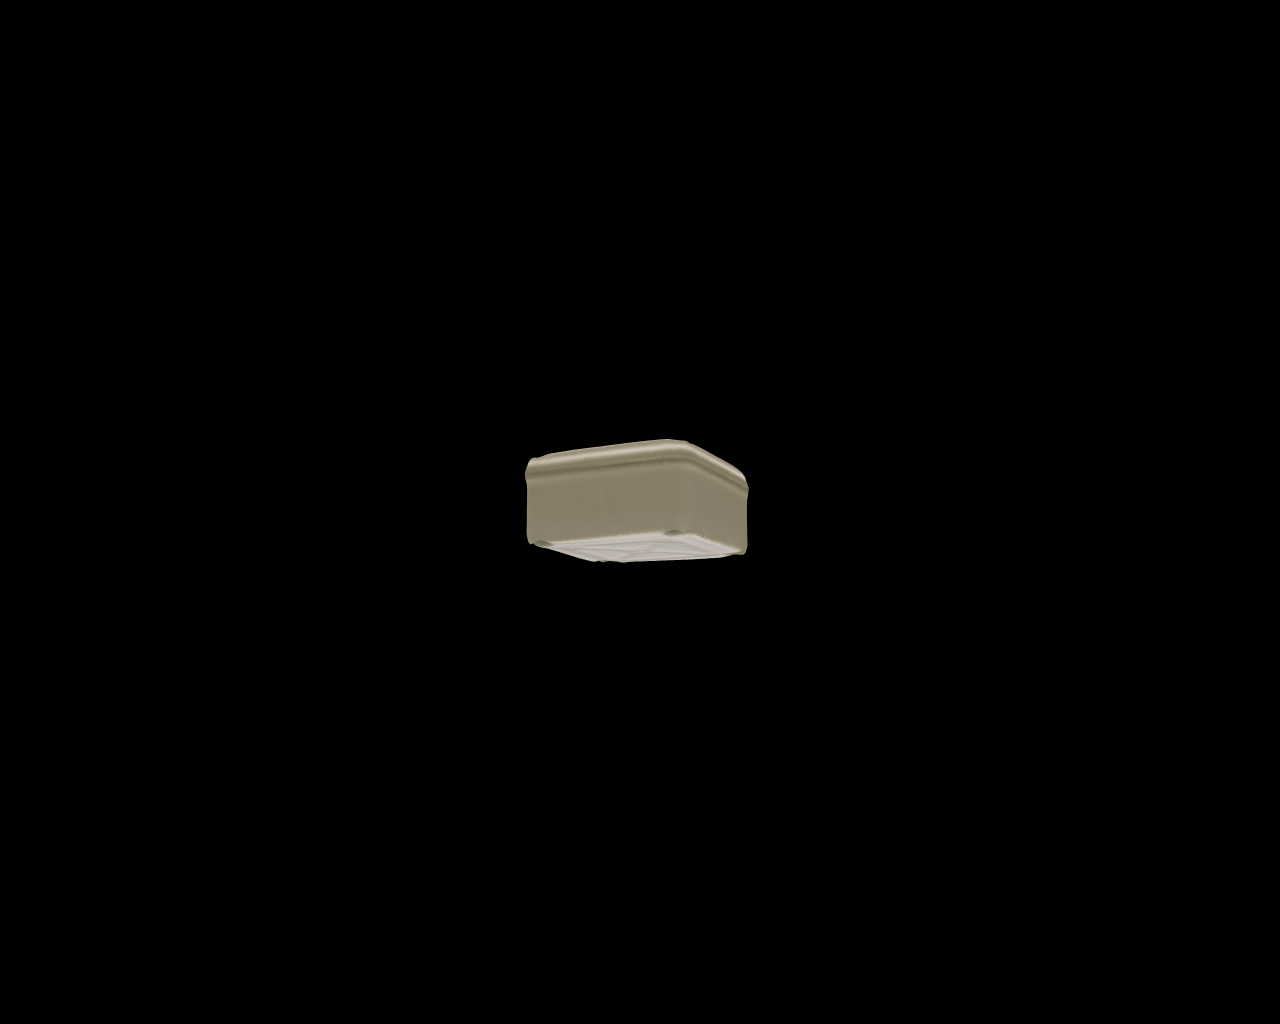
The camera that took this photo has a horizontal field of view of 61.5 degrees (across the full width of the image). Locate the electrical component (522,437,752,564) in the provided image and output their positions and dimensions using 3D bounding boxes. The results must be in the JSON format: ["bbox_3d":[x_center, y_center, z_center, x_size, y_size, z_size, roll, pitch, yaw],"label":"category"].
[{"bbox_3d":[0.001,-0.003,0.650,0.109,0.056,0.108,-5,-11,24],"label":"electrical component"}]
